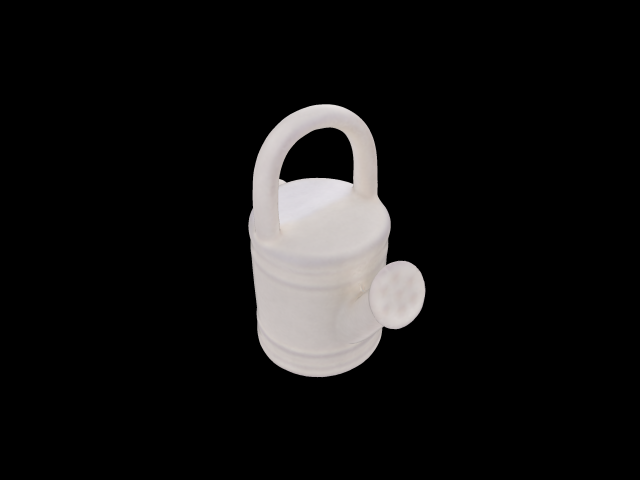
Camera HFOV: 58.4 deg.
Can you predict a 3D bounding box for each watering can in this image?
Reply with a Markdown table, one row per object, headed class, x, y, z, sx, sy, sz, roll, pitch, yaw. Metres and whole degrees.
| class | x | y | z | sx | sy | sz | roll | pitch | yaw |
| --- | --- | --- | --- | --- | --- | --- | --- | --- | --- |
| watering can | 0.006 | 0.001 | 0.401 | 0.172 | 0.194 | 0.101 | 24 | 45 | 27 |
